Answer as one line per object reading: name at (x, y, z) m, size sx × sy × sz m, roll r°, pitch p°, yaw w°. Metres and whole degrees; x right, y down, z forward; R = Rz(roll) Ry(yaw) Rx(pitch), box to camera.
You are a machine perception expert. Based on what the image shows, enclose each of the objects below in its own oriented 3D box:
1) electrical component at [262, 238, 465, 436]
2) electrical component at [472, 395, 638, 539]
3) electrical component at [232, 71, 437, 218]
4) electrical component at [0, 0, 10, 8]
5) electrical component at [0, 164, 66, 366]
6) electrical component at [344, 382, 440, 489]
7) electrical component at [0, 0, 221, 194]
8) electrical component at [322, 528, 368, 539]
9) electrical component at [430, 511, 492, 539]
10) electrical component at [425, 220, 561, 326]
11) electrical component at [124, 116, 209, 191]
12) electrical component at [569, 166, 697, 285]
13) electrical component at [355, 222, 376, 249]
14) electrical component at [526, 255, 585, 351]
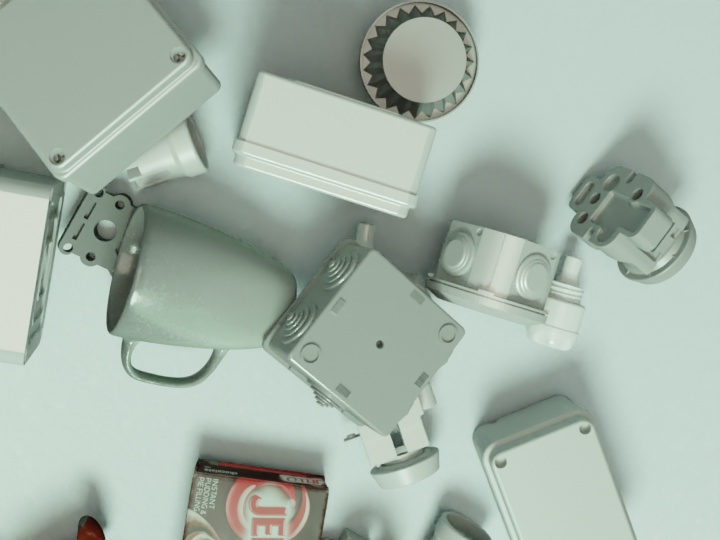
electrical component at (0.004, 0.042, 0.659) m, size 0.100 × 0.048 × 0.099 m, roll 41°, pitch 81°, yaw -20°
electrical component at (0.131, 0.151, 0.721) m, size 0.078 × 0.057 × 0.113 m, roll -22°, pitch 99°, yaw -2°
electrical component at (-0.019, -0.075, 0.649) m, size 0.109 × 0.109 × 0.056 m, roll 17°, pitch 94°, yaw -7°
electrical component at (-0.210, -0.179, 0.651) m, size 0.040 × 0.040 × 0.078 m, roll 27°, pitch 95°, yaw -8°
electrical component at (-0.221, -0.005, 0.656) m, size 0.057 × 0.078 × 0.113 m, roll 10°, pitch 97°, yaw -9°
electrical component at (0.024, 0.111, 0.712) m, size 0.066 × 0.048 × 0.055 m, roll -19°, pitch 92°, yaw -2°
electrical component at (-0.159, -0.121, 0.640) m, size 0.109 × 0.056 × 0.108 m, roll -40°, pitch 77°, yaw 1°
electrical component at (0.002, 0.208, 0.718) m, size 0.066 × 0.055 × 0.048 m, roll 31°, pitch 94°, yaw -9°
electrical component at (0.062, 0.194, 0.730) m, size 0.040 × 0.040 × 0.046 m, roll 28°, pitch 100°, yaw -8°
electrical component at (0.085, 0.003, 0.685) m, size 0.080 × 0.080 × 0.051 m, roll 17°, pitch 91°, yaw -7°
electrical component at (-0.124, -0.073, 0.675) m, size 0.046 × 0.040 × 0.040 m, roll -20°, pitch 99°, yaw 3°
electrical component at (0.179, -0.027, 0.695) m, size 0.057 × 0.078 × 0.058 m, roll 35°, pitch 93°, yaw -28°
electrical component at (0.000, 0.000, 0.699) m, size 0.035 × 0.035 × 0.061 m, roll 8°, pitch 95°, yaw -6°
electrical component at (0.133, 0.021, 0.714) m, size 0.035 × 0.035 × 0.061 m, roll 16°, pitch 94°, yaw -7°
